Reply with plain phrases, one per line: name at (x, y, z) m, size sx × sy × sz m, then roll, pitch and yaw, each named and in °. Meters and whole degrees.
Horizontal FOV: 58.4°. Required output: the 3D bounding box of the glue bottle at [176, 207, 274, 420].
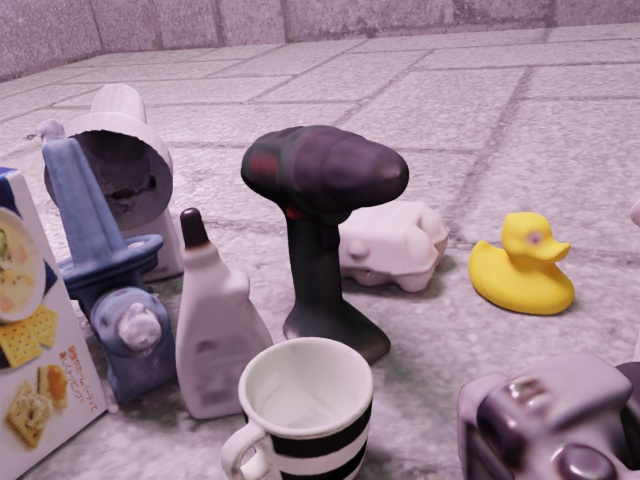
glue bottle at (-0.078, 0.055, 0.430) m, size 0.078 × 0.173 × 0.037 m, roll -10°, pitch 27°, yaw -5°

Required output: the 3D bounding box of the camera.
camera at (0.165, 0.119, 0.324) m, size 0.137 × 0.101 × 0.142 m, roll -15°, pitch 28°, yaw -15°

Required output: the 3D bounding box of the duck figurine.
duck figurine at (0.190, 0.013, 0.544) m, size 0.078 × 0.086 × 0.104 m, roll -27°, pitch 32°, yaw -33°

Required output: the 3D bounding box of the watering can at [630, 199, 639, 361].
watering can at (0.269, 0.024, 0.383) m, size 0.101 × 0.194 × 0.172 m, roll -18°, pitch 29°, yaw -21°

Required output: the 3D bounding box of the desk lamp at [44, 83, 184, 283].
desk lamp at (-0.213, -0.058, 0.644) m, size 0.118 × 0.214 × 0.203 m, roll -11°, pitch 27°, yaw -6°

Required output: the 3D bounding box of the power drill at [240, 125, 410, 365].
power drill at (0.004, 0.002, 0.477) m, size 0.076 × 0.209 × 0.228 m, roll -20°, pitch 29°, yaw -23°

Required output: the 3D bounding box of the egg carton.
egg carton at (0.059, 0.003, 0.616) m, size 0.150 × 0.069 × 0.107 m, roll 6°, pitch 29°, yaw 25°

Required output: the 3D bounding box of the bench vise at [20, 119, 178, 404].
bench vise at (-0.176, 0.011, 0.492) m, size 0.206 × 0.220 × 0.122 m, roll 15°, pitch 34°, yaw 37°
